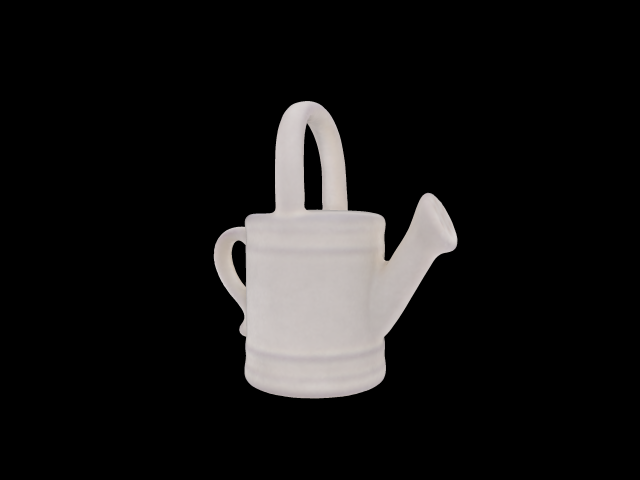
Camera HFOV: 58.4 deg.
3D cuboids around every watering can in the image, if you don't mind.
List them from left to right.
[{"bbox_3d":[0.005,0.001,0.402,0.172,0.194,0.101,0,2,3],"label":"watering can"}]
